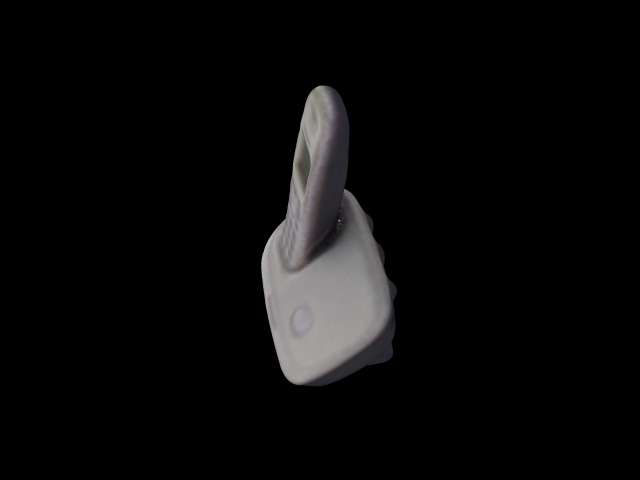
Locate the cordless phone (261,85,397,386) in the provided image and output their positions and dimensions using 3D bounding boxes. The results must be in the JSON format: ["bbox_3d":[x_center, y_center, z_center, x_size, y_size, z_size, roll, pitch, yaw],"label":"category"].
[{"bbox_3d":[0.004,0.001,0.400,0.094,0.185,0.147,-12,50,-10],"label":"cordless phone"}]
